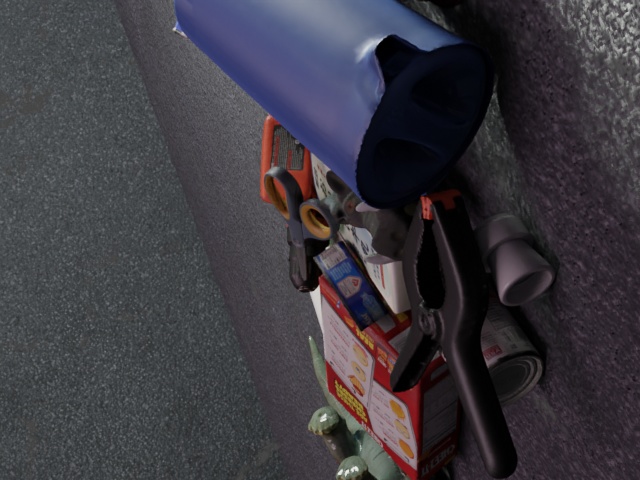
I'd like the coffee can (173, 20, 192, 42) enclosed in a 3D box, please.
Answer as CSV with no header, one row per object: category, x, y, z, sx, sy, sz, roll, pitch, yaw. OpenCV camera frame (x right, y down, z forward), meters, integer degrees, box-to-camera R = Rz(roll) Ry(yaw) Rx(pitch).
coffee can,-0.064,-0.239,0.995,0.140,0.102,0.103,-65,25,11

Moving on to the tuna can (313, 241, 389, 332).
tuna can,0.030,0.043,1.023,0.086,0.034,0.086,57,180,-1

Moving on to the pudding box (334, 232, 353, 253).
pudding box,0.053,0.038,1.228,0.090,0.039,0.113,91,154,-53

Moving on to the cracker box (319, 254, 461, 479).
cracker box,0.077,0.138,1.138,0.164,0.072,0.214,44,155,34

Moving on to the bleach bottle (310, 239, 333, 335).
bleach bottle,0.017,0.055,1.349,0.102,0.068,0.251,53,-169,-47

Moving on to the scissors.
scissors,-0.007,0.001,1.073,0.096,0.016,0.201,29,156,33

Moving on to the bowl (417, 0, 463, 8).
bowl,0.050,-0.237,0.761,0.162,0.055,0.162,160,90,-78

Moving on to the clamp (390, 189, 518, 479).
clamp,0.091,0.062,0.824,0.165,0.036,0.210,23,123,62

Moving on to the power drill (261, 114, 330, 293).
power drill,-0.022,-0.048,1.170,0.187,0.057,0.184,66,-156,-73

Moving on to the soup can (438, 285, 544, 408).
soup can,0.130,0.081,0.878,0.068,0.068,0.102,83,162,-47

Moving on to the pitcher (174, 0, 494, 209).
pitcher,0.003,-0.135,0.804,0.243,0.144,0.149,41,126,32
